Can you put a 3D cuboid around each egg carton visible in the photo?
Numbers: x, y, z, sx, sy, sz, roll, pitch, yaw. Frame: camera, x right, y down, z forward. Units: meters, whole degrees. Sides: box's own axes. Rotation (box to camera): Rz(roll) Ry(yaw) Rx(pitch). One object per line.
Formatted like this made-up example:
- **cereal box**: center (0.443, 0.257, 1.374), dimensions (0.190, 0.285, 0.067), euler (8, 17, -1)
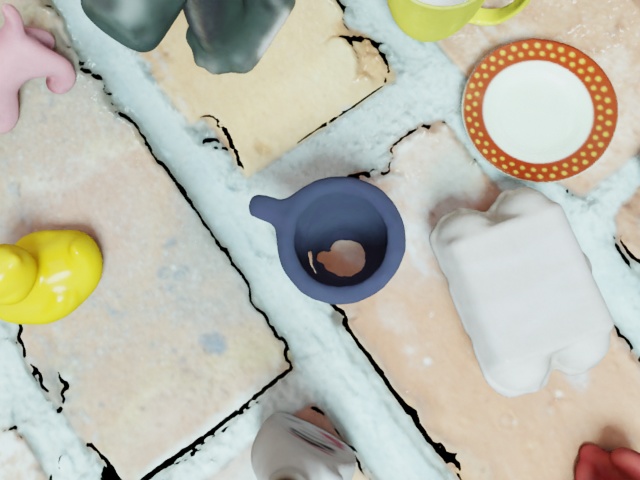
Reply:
- **egg carton**: center (0.154, 0.037, 0.443), dimensions (0.107, 0.069, 0.150), euler (-21, 80, -1)

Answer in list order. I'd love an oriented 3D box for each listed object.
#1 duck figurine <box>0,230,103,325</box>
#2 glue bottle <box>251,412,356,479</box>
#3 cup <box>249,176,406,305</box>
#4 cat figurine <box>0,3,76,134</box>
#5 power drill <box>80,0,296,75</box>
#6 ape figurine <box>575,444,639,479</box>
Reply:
- **duck figurine**: center (-0.233, 0.026, 0.454), dimensions (0.104, 0.086, 0.077), euler (-25, 80, -2)
- **glue bottle**: center (-0.014, 0.152, 0.378), dimensions (0.078, 0.173, 0.037), euler (22, 82, 7)
- **cup**: center (0.004, 0.002, 0.443), dimensions (0.117, 0.095, 0.092), euler (22, 82, 6)
- **cat figurine**: center (-0.286, -0.143, 0.469), dimensions (0.128, 0.118, 0.067), euler (-40, 81, -4)
- **power drill**: center (-0.075, -0.224, 0.427), dimensions (0.075, 0.208, 0.230), euler (30, 83, 8)
- **ape figurine**: center (0.217, 0.192, 0.402), dimensions (0.078, 0.092, 0.076), euler (-36, 80, -3)
